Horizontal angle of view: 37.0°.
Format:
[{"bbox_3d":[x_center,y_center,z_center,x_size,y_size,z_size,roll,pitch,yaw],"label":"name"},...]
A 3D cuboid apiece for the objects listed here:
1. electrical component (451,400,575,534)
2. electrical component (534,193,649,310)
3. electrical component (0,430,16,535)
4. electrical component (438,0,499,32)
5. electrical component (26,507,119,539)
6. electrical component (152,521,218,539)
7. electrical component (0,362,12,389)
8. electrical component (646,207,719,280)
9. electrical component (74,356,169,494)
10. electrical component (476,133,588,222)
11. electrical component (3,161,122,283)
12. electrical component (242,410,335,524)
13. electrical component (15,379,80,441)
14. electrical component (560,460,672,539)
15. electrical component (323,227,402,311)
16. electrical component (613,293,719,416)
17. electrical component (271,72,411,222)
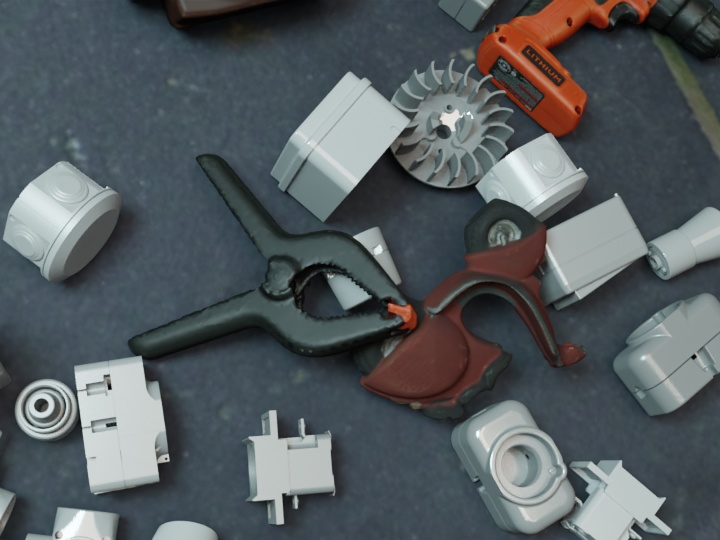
[{"bbox_3d":[0.117,0.149,0.814,0.054,0.059,0.095,-28,84,-15],"label":"electrical component"},{"bbox_3d":[0.183,-0.014,0.861,0.096,0.061,0.061,-26,84,-15],"label":"electrical component"},{"bbox_3d":[-0.277,0.145,0.748,0.077,0.044,0.079,23,75,-5],"label":"electrical component"},{"bbox_3d":[0.094,-0.261,0.905,0.076,0.047,0.083,38,74,-1],"label":"electrical component"},{"bbox_3d":[-0.213,0.204,0.747,0.079,0.044,0.077,9,76,-9],"label":"electrical component"},{"bbox_3d":[-0.142,0.222,0.753,0.079,0.044,0.077,-11,49,19],"label":"electrical component"},{"bbox_3d":[-0.290,0.069,0.707,0.089,0.150,0.061,-32,84,-15],"label":"electrical component"},{"bbox_3d":[0.271,-0.019,0.890,0.065,0.044,0.044,-25,83,-10],"label":"electrical component"},{"bbox_3d":[-0.170,0.111,0.773,0.056,0.050,0.089,-8,79,-12],"label":"electrical component"},{"bbox_3d":[0.136,-0.067,0.855,0.080,0.080,0.051,-31,80,-15],"label":"electrical component"},{"bbox_3d":[-0.215,-0.035,0.782,0.051,0.080,0.080,36,74,4],"label":"electrical component"},{"bbox_3d":[-0.052,0.145,0.792,0.064,0.042,0.081,-2,79,-13],"label":"electrical component"},{"bbox_3d":[-0.222,0.098,0.759,0.043,0.062,0.043,2,78,-10],"label":"electrical component"},{"bbox_3d":[0.193,0.186,0.830,0.081,0.042,0.063,40,78,0],"label":"electrical component"},{"bbox_3d":[0.000,0.000,0.828,0.055,0.055,0.047,-26,87,-15],"label":"electrical component"},{"bbox_3d":[0.254,0.064,0.861,0.095,0.053,0.059,-37,87,-16],"label":"electrical component"},{"bbox_3d":[-0.018,-0.091,0.813,0.057,0.113,0.078,40,74,-3],"label":"electrical component"}]
